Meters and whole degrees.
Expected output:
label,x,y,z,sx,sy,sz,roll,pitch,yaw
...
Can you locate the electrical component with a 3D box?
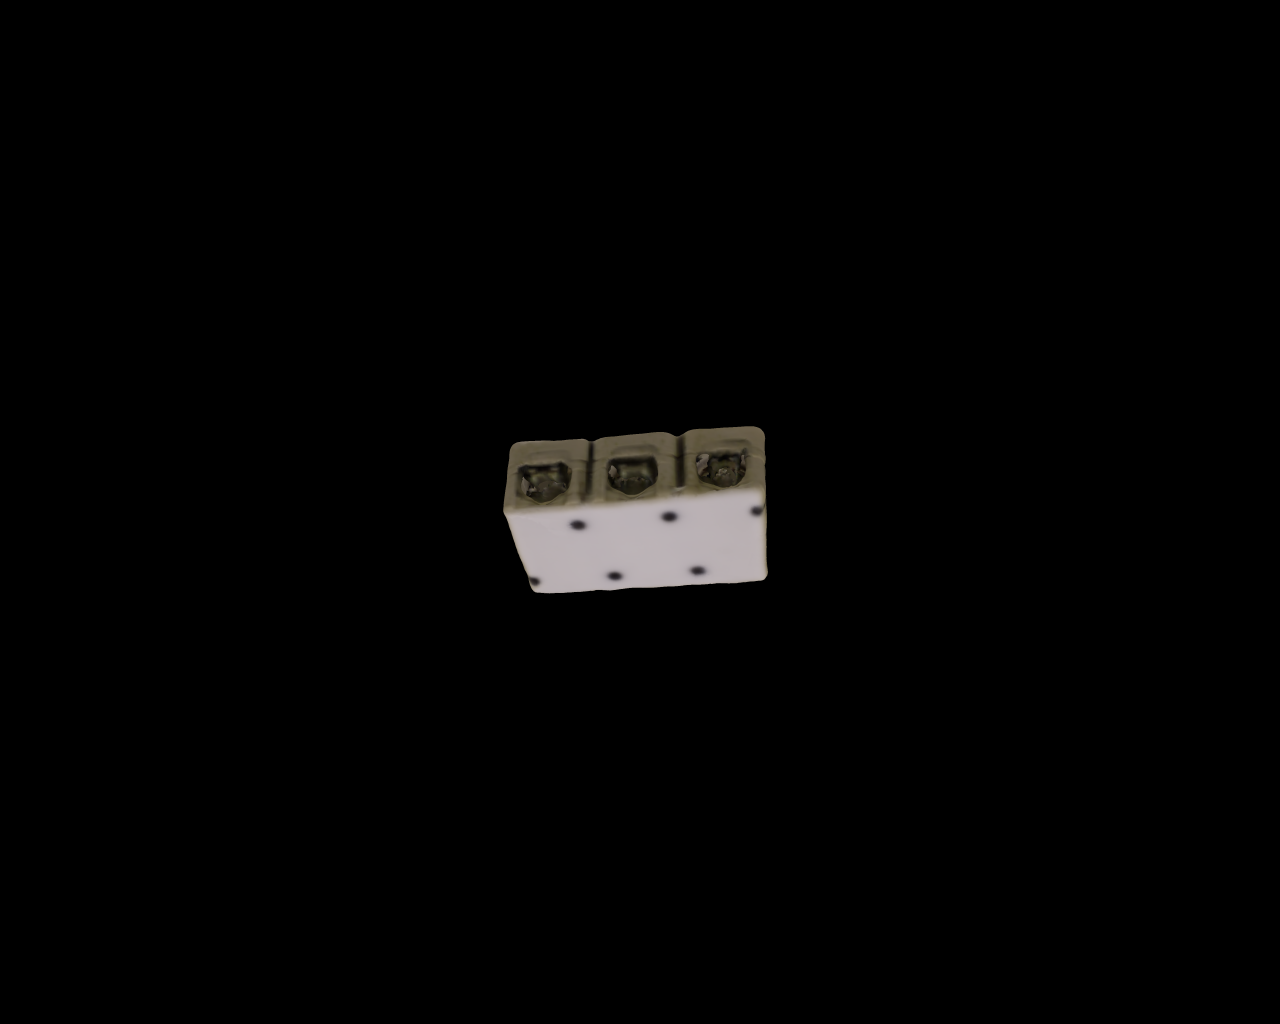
label,x,y,z,sx,sy,sz,roll,pitch,yaw
electrical component,0.001,-0.003,0.650,0.150,0.062,0.089,-4,-39,4
